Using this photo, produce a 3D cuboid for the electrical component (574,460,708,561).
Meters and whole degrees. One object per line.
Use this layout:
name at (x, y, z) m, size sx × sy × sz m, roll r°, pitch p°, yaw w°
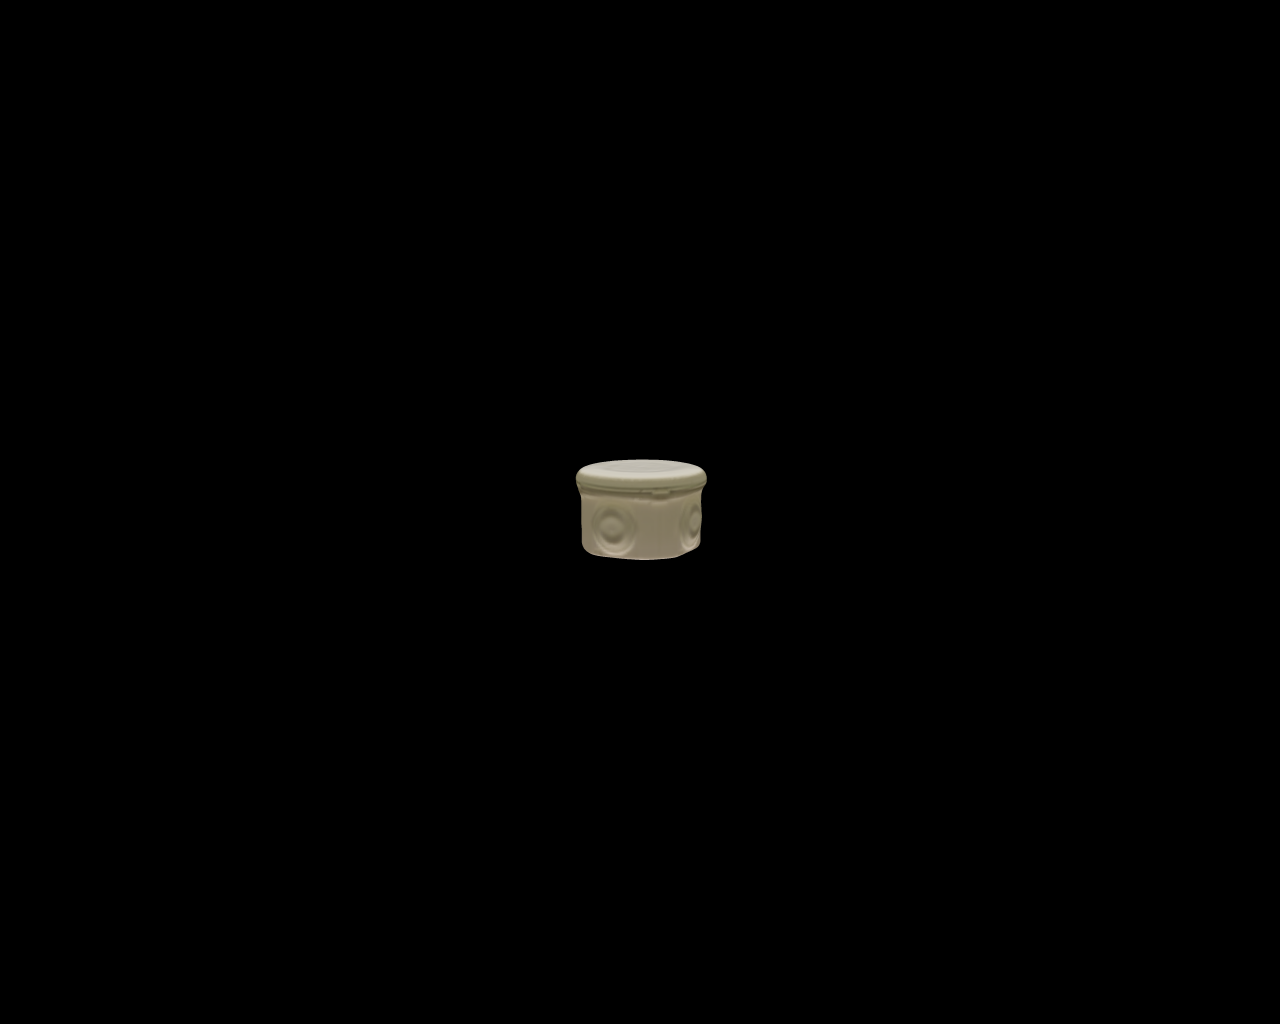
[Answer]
electrical component at (0.001, -0.003, 0.650) m, size 0.080 × 0.051 × 0.080 m, roll 0°, pitch 10°, yaw 0°
